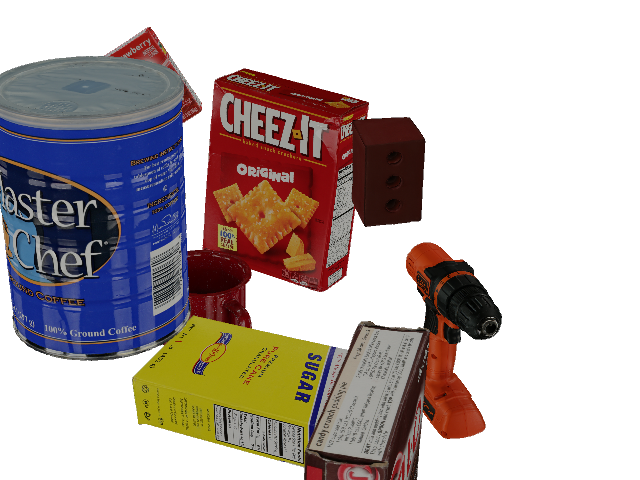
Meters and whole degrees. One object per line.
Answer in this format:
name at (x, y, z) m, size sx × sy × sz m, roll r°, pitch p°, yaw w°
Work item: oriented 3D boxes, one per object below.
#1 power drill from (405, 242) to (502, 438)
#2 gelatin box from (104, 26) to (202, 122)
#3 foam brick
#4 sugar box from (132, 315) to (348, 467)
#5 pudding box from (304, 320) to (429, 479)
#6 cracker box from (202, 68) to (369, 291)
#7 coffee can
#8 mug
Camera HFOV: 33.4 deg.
power drill at (0.143, 0.113, 1.138) m, size 0.057 × 0.188 × 0.184 m, roll -7°, pitch 24°, yaw -13°
gelatin box at (-0.147, -0.108, 0.818) m, size 0.089 × 0.073 × 0.030 m, roll -31°, pitch 19°, yaw 6°
foam brick at (0.057, -0.060, 0.908) m, size 0.053 × 0.078 × 0.051 m, roll -6°, pitch 29°, yaw -9°
sugar box at (-0.031, 0.106, 0.737) m, size 0.176 × 0.048 × 0.093 m, roll 8°, pitch 29°, yaw 21°
pudding box at (0.021, 0.101, 0.476) m, size 0.039 × 0.090 × 0.113 m, roll 8°, pitch 26°, yaw 10°
cracker box at (-0.044, -0.066, 1.193) m, size 0.164 × 0.214 × 0.072 m, roll 19°, pitch 28°, yaw 23°
coffee can at (-0.125, -0.020, 0.590) m, size 0.103 × 0.140 × 0.103 m, roll 1°, pitch 26°, yaw -1°
mug at (-0.105, 0.070, 1.030) m, size 0.093 × 0.081 × 0.117 m, roll -22°, pitch 36°, yaw -39°
